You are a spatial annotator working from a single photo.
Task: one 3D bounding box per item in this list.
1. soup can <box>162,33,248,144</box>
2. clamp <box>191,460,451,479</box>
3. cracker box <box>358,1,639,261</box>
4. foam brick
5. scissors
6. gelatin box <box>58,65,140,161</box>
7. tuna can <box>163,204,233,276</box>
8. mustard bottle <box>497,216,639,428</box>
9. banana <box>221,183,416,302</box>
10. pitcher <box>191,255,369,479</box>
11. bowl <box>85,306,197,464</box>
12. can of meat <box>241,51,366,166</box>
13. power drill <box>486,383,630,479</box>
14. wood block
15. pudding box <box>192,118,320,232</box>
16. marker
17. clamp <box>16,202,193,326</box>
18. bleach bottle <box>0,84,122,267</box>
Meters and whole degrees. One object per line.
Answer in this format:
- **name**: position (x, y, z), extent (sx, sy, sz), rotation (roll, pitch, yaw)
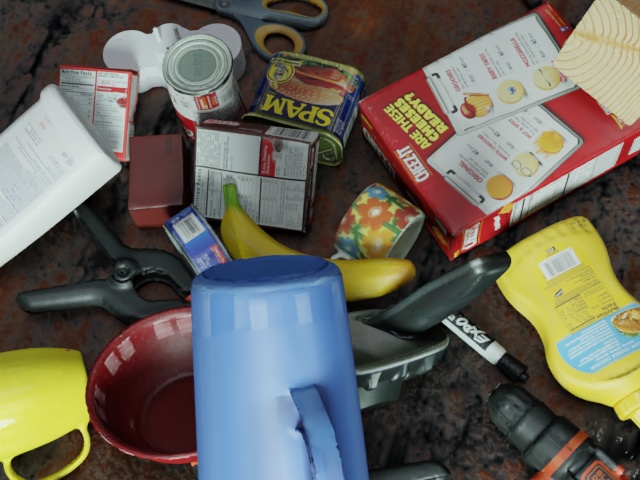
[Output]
- **soup can**: position (-0.108, -0.140, 1.016), extent (0.068, 0.102, 0.068), rotation (-2, 66, 4)
- **clamp**: position (-0.014, 0.233, 0.875), extent (0.210, 0.036, 0.164), rotation (15, 69, 13)
- **cracker box**: position (0.168, -0.103, 0.994), extent (0.213, 0.072, 0.164), rotation (-29, 66, -7)
- **foam brick**: position (-0.151, -0.055, 1.009), extent (0.053, 0.051, 0.078), rotation (-3, 66, 1)
- **scissors**: position (-0.093, -0.224, 1.100), extent (0.202, 0.016, 0.096), rotation (2, 66, 6)
- **gelatin box**: position (-0.217, -0.124, 1.039), extent (0.073, 0.030, 0.089), rotation (6, 95, 7)
- **tuna can**: position (-0.105, 0.012, 0.956), extent (0.033, 0.086, 0.086), rotation (-34, 68, -9)
- **mustard bottle**: position (0.234, 0.079, 0.912), extent (0.096, 0.058, 0.192), rotation (-26, 66, -5)
- **banana**: position (-0.014, 0.016, 0.934), extent (0.198, 0.037, 0.070), rotation (23, 111, 19)
- **pitcher**: position (-0.025, 0.139, 0.760), extent (0.149, 0.144, 0.243), rotation (0, 100, 26)
- **bowl**: position (-0.113, 0.132, 0.904), extent (0.162, 0.055, 0.162), rotation (-4, 45, 4)
- **can of meat**: position (-0.014, -0.129, 1.029), extent (0.102, 0.057, 0.084), rotation (16, 65, 11)
- **power drill**: position (0.161, 0.229, 0.851), extent (0.187, 0.057, 0.184), rotation (-43, 70, -14)
- **wood block**: position (0.314, -0.202, 0.969), extent (0.091, 0.090, 0.205), rotation (42, 50, 12)
- **pudding box**: position (-0.060, -0.059, 0.985), extent (0.113, 0.039, 0.090), rotation (9, 111, 10)
- **marker**: position (0.135, 0.084, 0.940), extent (0.121, 0.020, 0.020), rotation (41, 75, 19)
- **clamp**: position (-0.188, 0.043, 0.974), extent (0.171, 0.039, 0.120), rotation (25, 69, 16)
- **bleach bottle**: position (-0.310, -0.027, 0.987), extent (0.251, 0.068, 0.102), rotation (-38, 74, 2)
